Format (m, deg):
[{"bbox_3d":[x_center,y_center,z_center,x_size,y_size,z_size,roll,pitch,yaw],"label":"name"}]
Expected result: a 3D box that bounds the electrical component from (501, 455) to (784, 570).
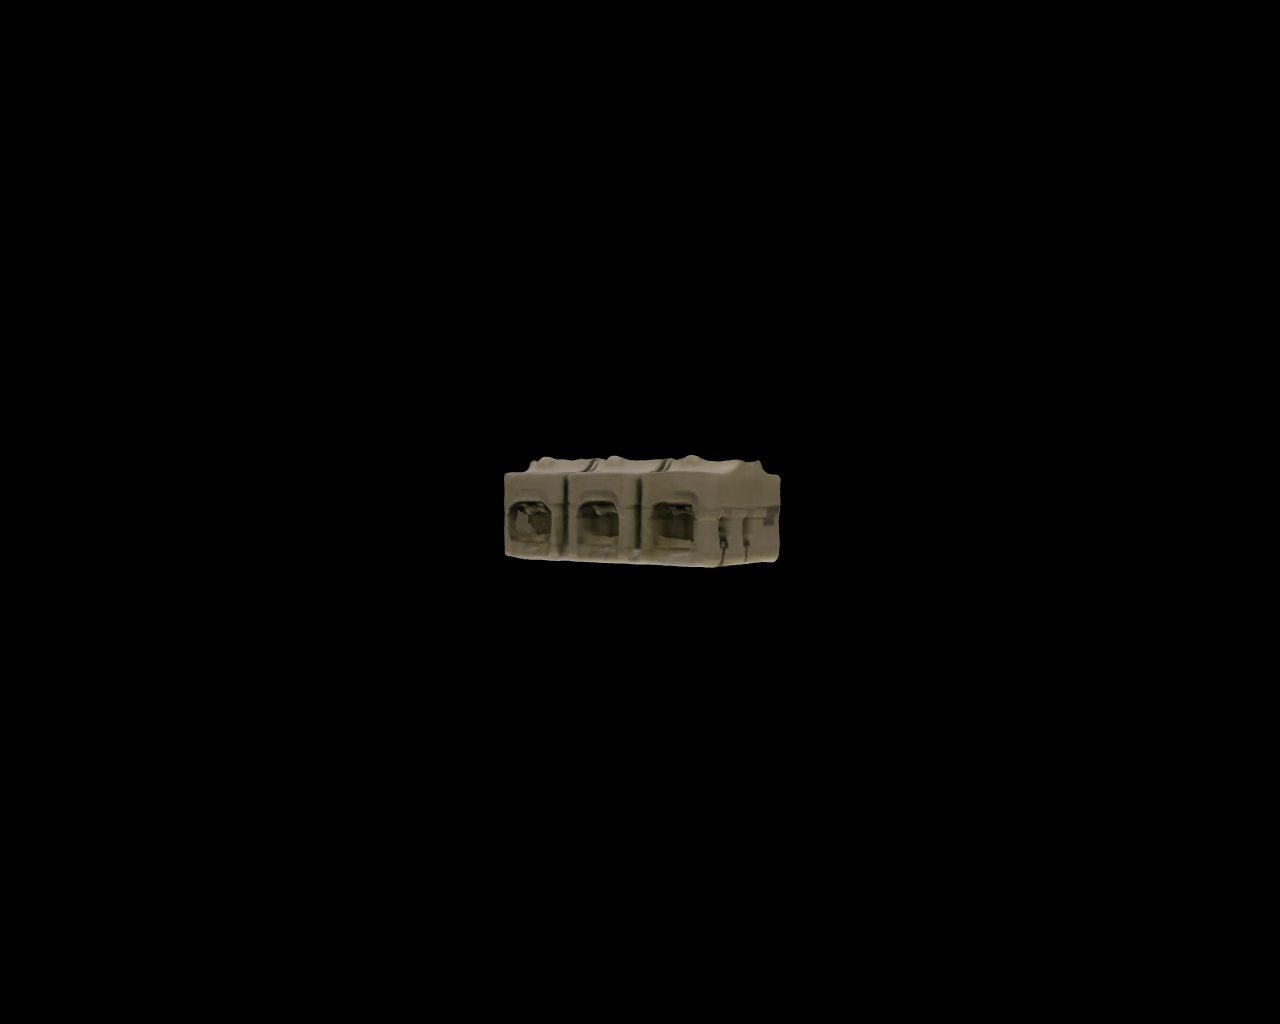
[{"bbox_3d":[0.001,-0.003,0.650,0.150,0.061,0.089,1,3,34],"label":"electrical component"}]
